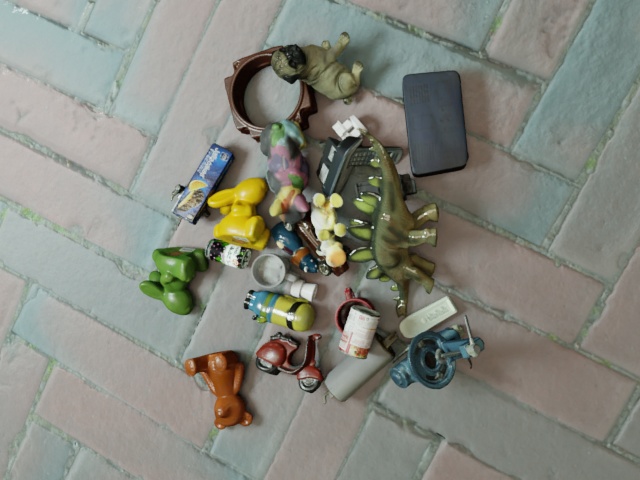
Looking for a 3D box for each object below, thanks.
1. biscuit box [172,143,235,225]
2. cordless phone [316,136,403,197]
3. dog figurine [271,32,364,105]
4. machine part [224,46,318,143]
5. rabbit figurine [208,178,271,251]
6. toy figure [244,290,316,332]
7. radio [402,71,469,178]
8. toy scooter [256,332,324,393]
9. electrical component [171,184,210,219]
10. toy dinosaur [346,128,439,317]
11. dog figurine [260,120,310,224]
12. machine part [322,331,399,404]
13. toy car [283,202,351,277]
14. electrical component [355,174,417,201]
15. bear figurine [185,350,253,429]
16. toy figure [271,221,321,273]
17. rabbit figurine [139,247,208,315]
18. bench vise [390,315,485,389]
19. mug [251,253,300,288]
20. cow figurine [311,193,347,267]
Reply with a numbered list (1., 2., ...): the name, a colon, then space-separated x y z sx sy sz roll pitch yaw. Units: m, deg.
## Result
1. biscuit box: -0.287 -0.138 1.331 0.059 0.063 0.202 29 83 -1
2. cordless phone: 0.096 -0.172 1.261 0.146 0.184 0.089 110 146 -40
3. dog figurine: -0.011 -0.367 1.218 0.190 0.121 0.172 -32 99 -29
4. machine part: -0.119 -0.351 1.305 0.202 0.087 0.201 -15 88 13
5. rabbit figurine: -0.187 -0.074 1.324 0.163 0.121 0.173 10 77 22
6. toy figure: -0.099 0.173 1.305 0.180 0.089 0.082 18 102 9
7. radio: 0.263 -0.265 1.230 0.131 0.073 0.229 -6 91 11
8. toy scooter: -0.063 0.276 1.303 0.184 0.075 0.135 19 84 21
9. electrical component: -0.335 -0.096 1.375 0.078 0.045 0.102 -20 87 13
10. toy dinosaur: 0.158 -0.021 1.169 0.199 0.105 0.470 1 120 10
11. dog figurine: -0.075 -0.146 1.223 0.109 0.219 0.191 -7 133 0
12. machine part: 0.093 0.300 1.272 0.243 0.079 0.079 -45 82 10
13. toy car: -0.003 -0.004 1.282 0.089 0.053 0.202 -33 79 -33
14. electrical component: 0.154 -0.113 1.233 0.134 0.115 0.058 -10 91 14
15. bear figurine: -0.244 0.375 1.323 0.120 0.132 0.195 -9 83 18
16. toy figure: -0.057 0.023 1.309 0.064 0.057 0.154 -37 80 -10
17. rabbit figurine: -0.370 0.111 1.352 0.159 0.121 0.170 4 106 6
18. bench vise: 0.270 0.239 1.146 0.223 0.240 0.129 -14 78 -29
19. mug: -0.099 0.072 1.295 0.110 0.107 0.080 13 94 8
20. cow figurine: 0.016 -0.021 1.222 0.068 0.098 0.167 -7 89 -15
